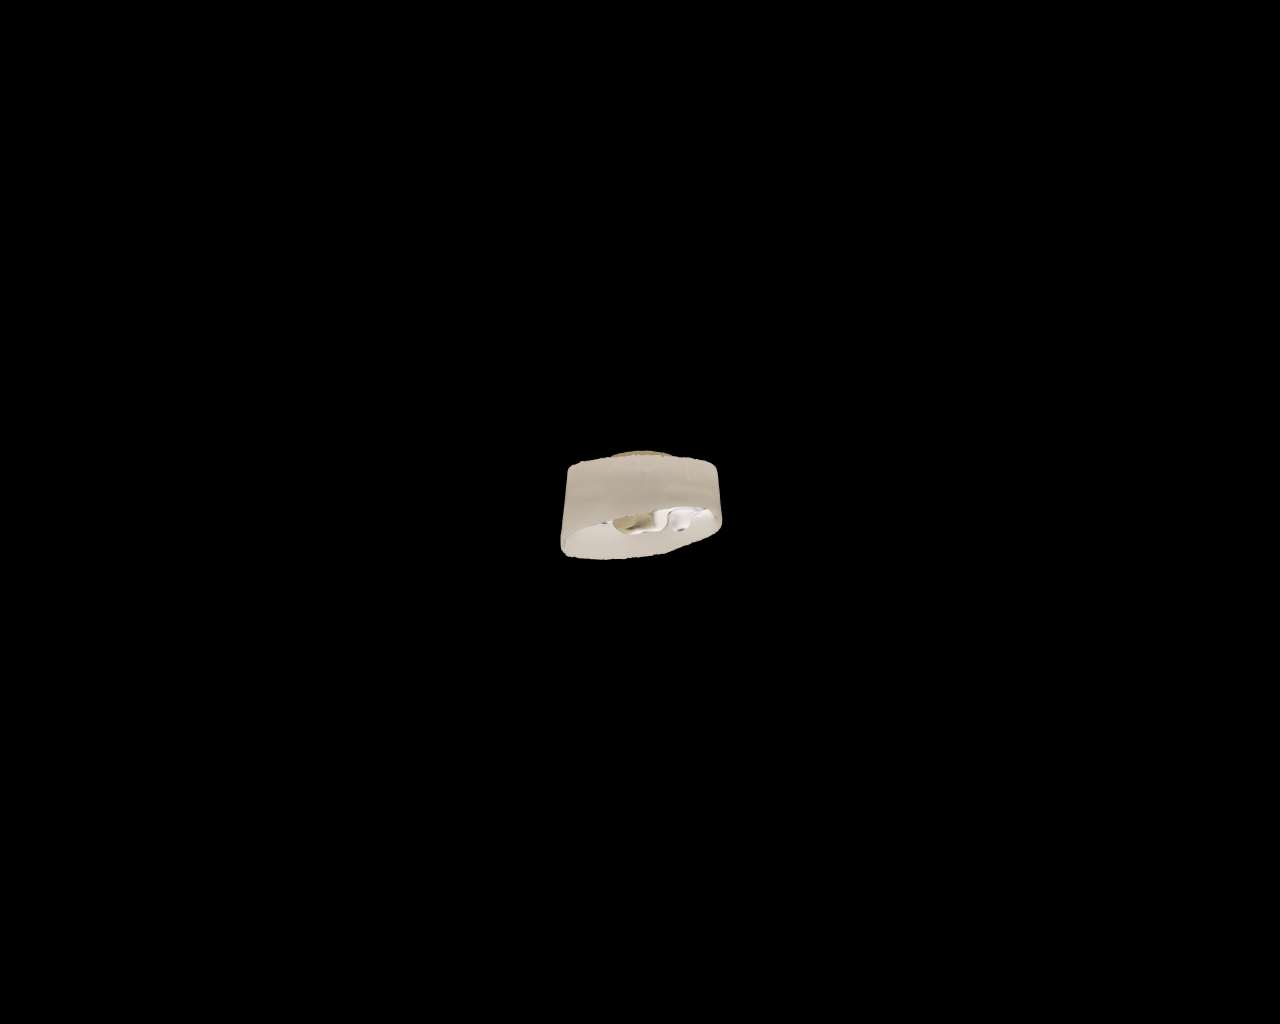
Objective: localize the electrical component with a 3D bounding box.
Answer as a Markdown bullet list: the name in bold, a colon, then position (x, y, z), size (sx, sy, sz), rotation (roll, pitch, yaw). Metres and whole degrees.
- **electrical component**: position (0.001, -0.003, 0.650), size (0.099, 0.064, 0.099), rotation (0, -7, 0)
